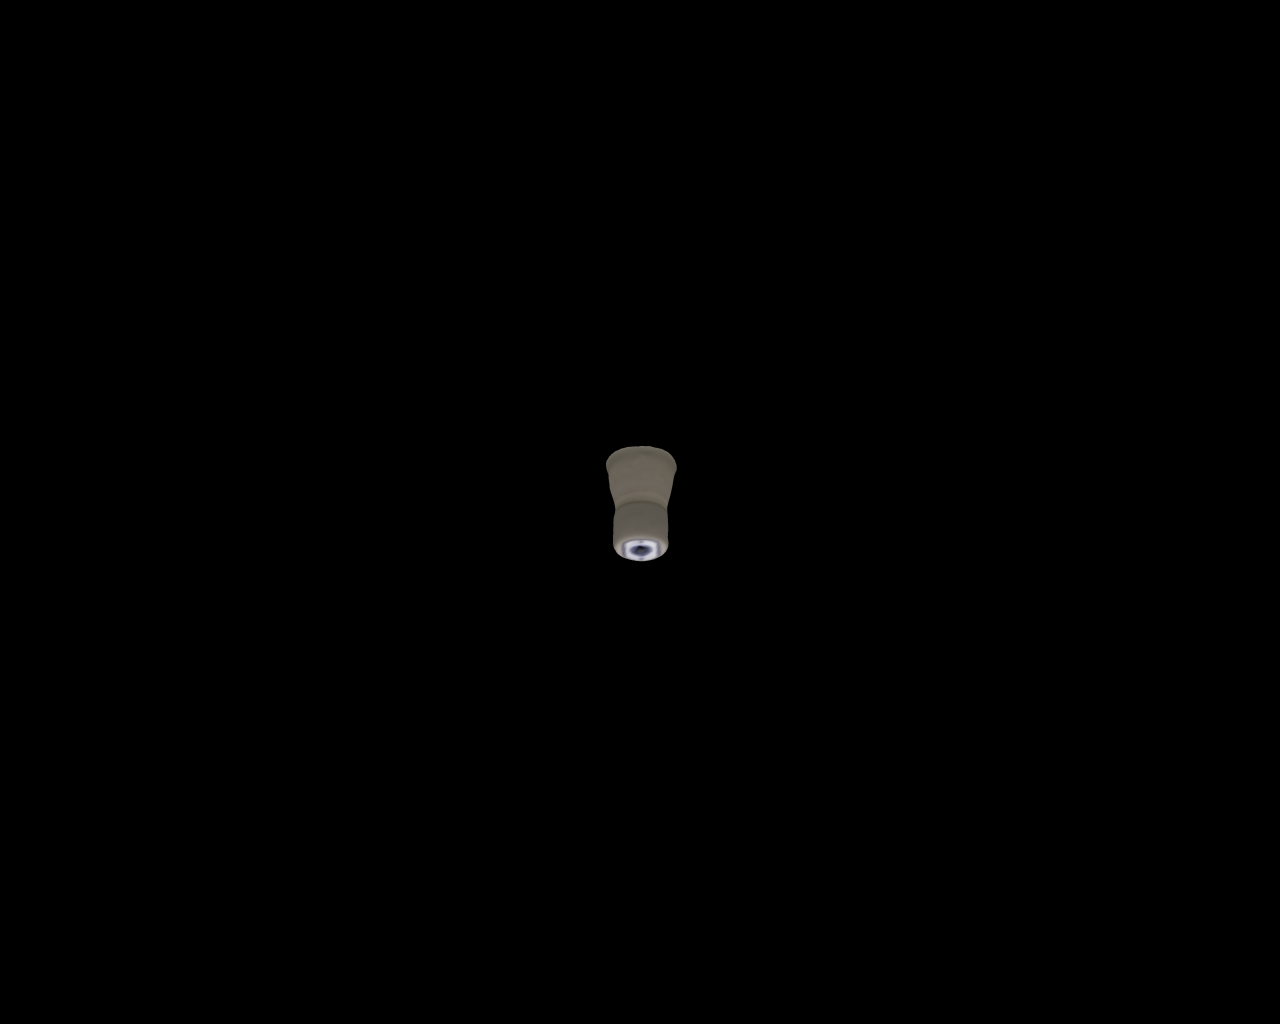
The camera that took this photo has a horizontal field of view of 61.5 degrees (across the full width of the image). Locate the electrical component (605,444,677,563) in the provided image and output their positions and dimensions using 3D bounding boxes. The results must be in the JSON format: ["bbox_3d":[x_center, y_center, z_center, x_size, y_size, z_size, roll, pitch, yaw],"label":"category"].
[{"bbox_3d":[0.001,-0.003,0.650,0.044,0.065,0.044,0,-31,0],"label":"electrical component"}]
